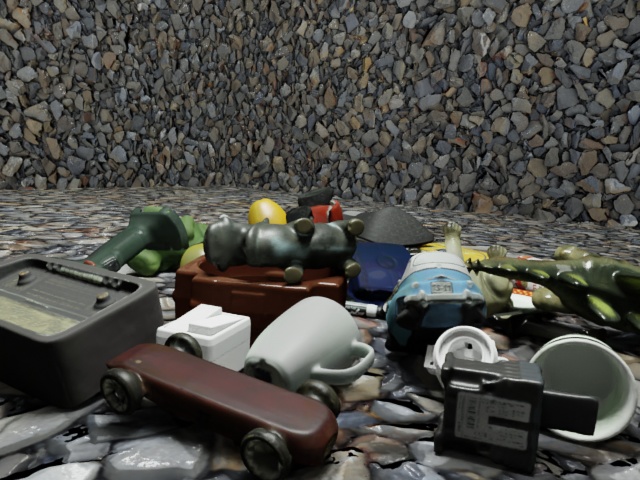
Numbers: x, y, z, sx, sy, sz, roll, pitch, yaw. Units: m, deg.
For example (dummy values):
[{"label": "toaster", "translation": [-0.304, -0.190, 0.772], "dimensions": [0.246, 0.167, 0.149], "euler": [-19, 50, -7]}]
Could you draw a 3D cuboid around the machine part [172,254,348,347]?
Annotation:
[{"label": "machine part", "translation": [-0.068, 0.073, 0.682], "dimensions": [0.201, 0.087, 0.201], "euler": [4, 10, 6]}]

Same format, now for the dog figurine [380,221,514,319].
[{"label": "dog figurine", "translation": [0.185, 0.089, 0.739], "dimensions": [0.172, 0.121, 0.190], "euler": [27, 42, 9]}]

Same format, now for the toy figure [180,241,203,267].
[{"label": "toy figure", "translation": [-0.160, 0.028, 0.848], "dimensions": [0.082, 0.089, 0.180], "euler": [-29, 14, 24]}]

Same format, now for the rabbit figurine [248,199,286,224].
[{"label": "rabbit figurine", "translation": [-0.068, 0.001, 0.925], "dimensions": [0.122, 0.162, 0.173], "euler": [-13, -30, 21]}]

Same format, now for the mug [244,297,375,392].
[{"label": "mug", "translation": [-0.011, 0.113, 0.500], "dimensions": [0.110, 0.080, 0.107], "euler": [15, 24, 30]}]

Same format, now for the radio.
[{"label": "radio", "translation": [-0.274, 0.077, 0.537], "dimensions": [0.230, 0.073, 0.131], "euler": [10, 23, 30]}]

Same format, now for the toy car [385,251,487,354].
[{"label": "toy car", "translation": [0.124, 0.065, 0.593], "dimensions": [0.109, 0.103, 0.161], "euler": [-3, -28, 7]}]

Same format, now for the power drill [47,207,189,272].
[{"label": "power drill", "translation": [-0.278, 0.034, 0.740], "dimensions": [0.232, 0.085, 0.207], "euler": [2, 36, 34]}]

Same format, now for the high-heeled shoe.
[{"label": "high-heeled shoe", "translation": [0.092, -0.015, 1.073], "dimensions": [0.249, 0.086, 0.145], "euler": [18, -18, 2]}]

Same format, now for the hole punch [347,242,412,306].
[{"label": "hole punch", "translation": [0.096, 0.057, 0.848], "dimensions": [0.142, 0.092, 0.116], "euler": [5, 12, -17]}]

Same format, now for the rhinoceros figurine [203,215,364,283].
[{"label": "rhinoceros figurine", "translation": [-0.038, 0.003, 0.627], "dimensions": [0.190, 0.073, 0.112], "euler": [0, 11, -25]}]

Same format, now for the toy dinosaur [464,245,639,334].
[{"label": "toy dinosaur", "translation": [0.380, 0.067, 0.709], "dimensions": [0.471, 0.105, 0.199], "euler": [9, 4, -10]}]

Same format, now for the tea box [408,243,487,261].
[{"label": "tea box", "translation": [0.251, 0.052, 1.000], "dimensions": [0.098, 0.068, 0.170], "euler": [-2, 11, -31]}]

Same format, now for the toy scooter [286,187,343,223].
[{"label": "toy scooter", "translation": [-0.002, -0.003, 0.845], "dimensions": [0.075, 0.135, 0.184], "euler": [-14, 15, 17]}]

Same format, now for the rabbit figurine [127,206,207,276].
[{"label": "rabbit figurine", "translation": [-0.238, 0.020, 0.971], "dimensions": [0.170, 0.121, 0.159], "euler": [22, 1, -2]}]

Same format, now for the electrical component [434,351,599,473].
[{"label": "electrical component", "translation": [0.151, 0.135, 0.416], "dimensions": [0.119, 0.074, 0.048], "euler": [9, 9, 17]}]

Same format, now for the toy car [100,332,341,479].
[{"label": "toy car", "translation": [-0.081, 0.128, 0.425], "dimensions": [0.202, 0.053, 0.089], "euler": [11, 22, 24]}]

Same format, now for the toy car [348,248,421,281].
[{"label": "toy car", "translation": [0.113, 0.050, 0.952], "dimensions": [0.202, 0.056, 0.073], "euler": [-4, 9, 2]}]

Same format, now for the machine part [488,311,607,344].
[{"label": "machine part", "translation": [0.296, 0.118, 0.701], "dimensions": [0.084, 0.039, 0.139], "euler": [7, 3, -40]}]
